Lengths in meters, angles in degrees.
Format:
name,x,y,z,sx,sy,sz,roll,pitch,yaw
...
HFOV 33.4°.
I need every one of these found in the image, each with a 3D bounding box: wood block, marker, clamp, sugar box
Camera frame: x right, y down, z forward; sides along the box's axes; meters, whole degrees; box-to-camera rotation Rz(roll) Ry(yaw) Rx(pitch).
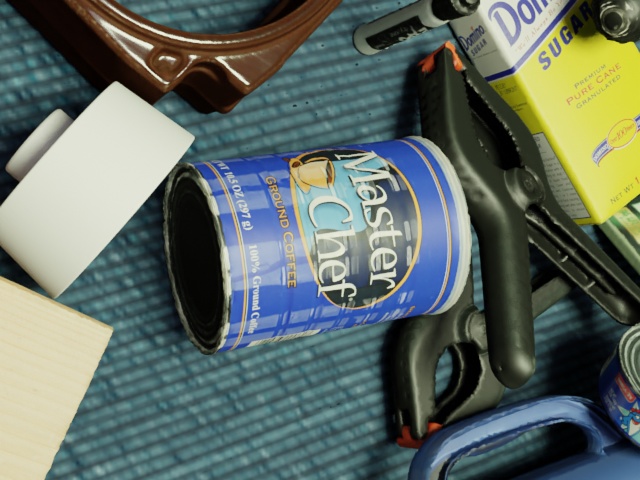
name,x,y,z,sx,sy,sz,roll,pitch,yaw
wood block,-0.216,0.039,0.499,0.206,0.090,0.091,27,78,-20
marker,0.053,-0.124,0.600,0.020,0.121,0.020,0,89,-24
clamp,0.108,-0.018,0.627,0.164,0.036,0.210,-24,83,-51
sugar box,0.158,-0.107,0.686,0.093,0.048,0.176,-37,104,-20
clamp,0.100,0.055,0.662,0.120,0.039,0.171,23,77,-16

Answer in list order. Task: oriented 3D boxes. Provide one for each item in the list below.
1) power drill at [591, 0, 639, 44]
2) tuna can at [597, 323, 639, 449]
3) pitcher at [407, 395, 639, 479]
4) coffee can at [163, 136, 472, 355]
name,x,y,z,sx,sy,sz,roll,pitch,yaw
power drill,0.183,-0.226,0.666,0.184,0.057,0.187,-42,106,-46
tuna can,0.209,0.091,0.632,0.086,0.034,0.086,12,40,-11
pitcher,0.163,0.178,0.640,0.242,0.145,0.149,-17,136,-26
coffee can,-0.004,0.001,0.583,0.140,0.103,0.103,-8,92,-23
